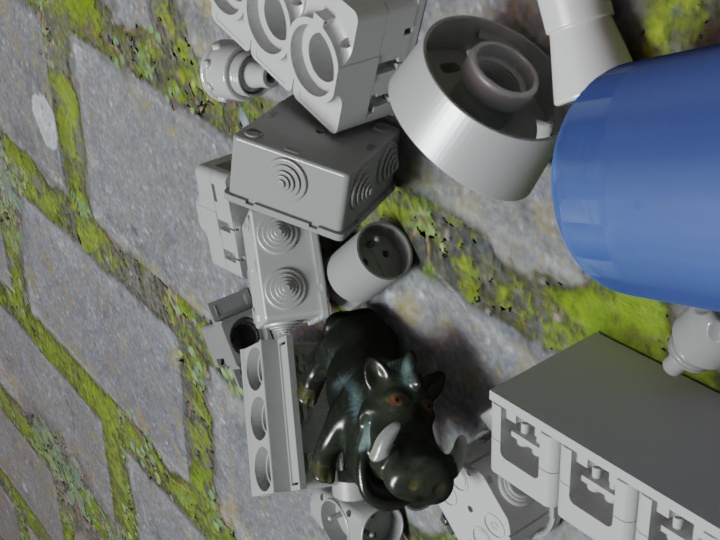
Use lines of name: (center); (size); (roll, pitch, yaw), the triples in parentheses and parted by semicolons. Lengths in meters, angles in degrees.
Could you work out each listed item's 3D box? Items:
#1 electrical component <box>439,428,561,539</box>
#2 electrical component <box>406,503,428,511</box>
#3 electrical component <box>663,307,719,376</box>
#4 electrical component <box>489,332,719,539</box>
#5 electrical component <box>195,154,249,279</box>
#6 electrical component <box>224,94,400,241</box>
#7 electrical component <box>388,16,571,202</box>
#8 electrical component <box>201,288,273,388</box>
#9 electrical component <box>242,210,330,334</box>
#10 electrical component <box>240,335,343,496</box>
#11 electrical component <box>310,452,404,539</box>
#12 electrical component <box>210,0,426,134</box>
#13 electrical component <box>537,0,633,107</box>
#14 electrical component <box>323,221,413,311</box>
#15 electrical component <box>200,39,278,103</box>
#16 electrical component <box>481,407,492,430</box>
electrical component: (0.092, 0.150, 0.723); (0.080, 0.051, 0.080); (33, 135, 41)
electrical component: (0.023, 0.150, 0.833); (0.081, 0.043, 0.043); (21, 127, 49)
electrical component: (0.174, 0.036, 0.547); (0.035, 0.035, 0.061); (55, 149, 19)
electrical component: (0.152, 0.103, 0.569); (0.150, 0.089, 0.061); (29, 132, 44)
electrical component: (-0.097, -0.046, 0.879); (0.056, 0.050, 0.089); (23, 128, 49)
electrical component: (-0.029, -0.071, 0.707); (0.100, 0.099, 0.048); (21, 125, 17)
electrical component: (0.064, -0.086, 0.578); (0.099, 0.099, 0.064); (55, 140, 19)
electrical component: (-0.112, 0.062, 0.979); (0.064, 0.042, 0.081); (-14, 97, 59)
electrical component: (-0.058, -0.002, 0.809); (0.100, 0.048, 0.099); (146, 116, -78)
electrical component: (-0.057, 0.121, 0.885); (0.079, 0.063, 0.121); (-28, 65, 58)
electrical component: (-0.005, 0.188, 0.897); (0.077, 0.044, 0.079); (16, 114, 53)
electrical component: (-0.036, -0.170, 0.701); (0.150, 0.062, 0.089); (46, 142, 30)
electrical component: (0.111, -0.119, 0.538); (0.044, 0.044, 0.065); (-10, 96, 57)
electrical component: (0.000, 0.000, 0.772); (0.043, 0.043, 0.081); (63, 148, 7)
electrical component: (-0.086, -0.148, 0.808); (0.062, 0.048, 0.048); (16, 123, 43)
electrical component: (0.106, 0.100, 0.684); (0.046, 0.040, 0.040); (54, 146, 9)
